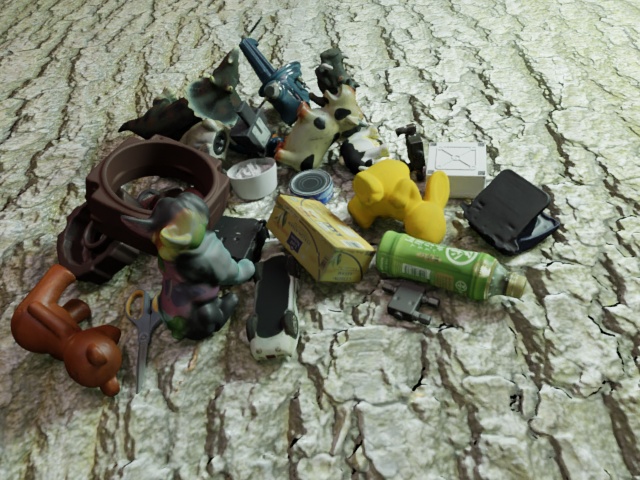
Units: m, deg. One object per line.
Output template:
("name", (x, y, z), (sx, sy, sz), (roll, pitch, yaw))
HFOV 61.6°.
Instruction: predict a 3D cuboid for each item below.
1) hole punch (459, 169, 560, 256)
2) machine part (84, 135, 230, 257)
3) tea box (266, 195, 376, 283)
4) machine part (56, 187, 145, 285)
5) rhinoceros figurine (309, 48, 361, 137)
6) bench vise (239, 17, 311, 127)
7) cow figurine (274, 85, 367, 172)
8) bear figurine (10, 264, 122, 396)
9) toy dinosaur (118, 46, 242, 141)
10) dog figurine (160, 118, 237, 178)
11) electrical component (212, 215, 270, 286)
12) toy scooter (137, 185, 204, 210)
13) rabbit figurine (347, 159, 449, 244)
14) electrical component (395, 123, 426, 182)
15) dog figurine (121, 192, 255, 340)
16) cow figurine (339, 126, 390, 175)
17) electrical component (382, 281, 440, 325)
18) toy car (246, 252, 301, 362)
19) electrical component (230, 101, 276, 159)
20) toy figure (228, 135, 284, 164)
("hole punch", (0.317, -0.036, 0.890), (0.116, 0.092, 0.142), (-45, 48, 8))
("machine part", (-0.267, -0.080, 0.901), (0.202, 0.087, 0.201), (22, 46, 5))
("tea box", (-0.002, -0.003, 0.884), (0.098, 0.068, 0.170), (8, 25, -41))
("machine part", (-0.387, -0.007, 0.957), (0.179, 0.056, 0.179), (-13, 58, 22))
("rhinoceros figurine", (0.035, -0.309, 1.146), (0.073, 0.190, 0.112), (-33, 34, -25))
("bench vise", (-0.110, -0.366, 1.206), (0.129, 0.240, 0.223), (-37, -1, 31))
("cow figurine", (0.006, -0.218, 1.064), (0.127, 0.195, 0.085), (28, 18, -17))
("bear figurine", (-0.354, 0.136, 0.797), (0.196, 0.120, 0.132), (14, 45, 22))
("toy dinosaur", (-0.312, -0.270, 1.178), (0.405, 0.131, 0.192), (-22, 23, 19))
("dog figurine", (-0.272, -0.188, 1.092), (0.191, 0.172, 0.121), (18, 38, 18))
("electrical component", (-0.161, 0.018, 0.929), (0.115, 0.058, 0.134), (3, 44, 17))
("toy scooter", (-0.271, -0.046, 1.005), (0.184, 0.075, 0.135), (-5, 44, 9))
("rabbit figurine", (0.152, -0.053, 0.927), (0.162, 0.121, 0.173), (-26, 59, -31))
("electrical component", (0.175, -0.172, 1.042), (0.045, 0.102, 0.078), (-10, 33, 6))
("dog figurine", (-0.200, 0.038, 0.763), (0.109, 0.219, 0.191), (23, 79, 26))
("cow figurine", (0.091, -0.151, 1.053), (0.098, 0.068, 0.167), (-18, 40, 0))
("electrical component", (0.131, 0.095, 0.818), (0.094, 0.021, 0.063), (19, 51, 27))
("toy car", (-0.069, 0.096, 0.832), (0.074, 0.056, 0.202), (-10, 41, 9))
("electrical component", (-0.141, -0.221, 1.059), (0.048, 0.119, 0.075), (6, 67, 31))
("toy figure", (-0.131, -0.208, 1.156), (0.155, 0.064, 0.058), (14, 63, 18))
